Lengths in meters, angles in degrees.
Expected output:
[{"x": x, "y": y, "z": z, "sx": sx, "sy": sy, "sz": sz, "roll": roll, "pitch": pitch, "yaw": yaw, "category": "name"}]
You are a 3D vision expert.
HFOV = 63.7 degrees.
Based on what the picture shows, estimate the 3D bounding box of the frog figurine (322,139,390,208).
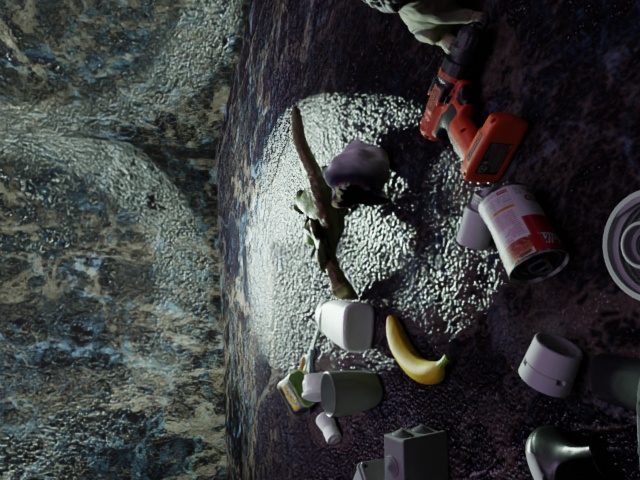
[{"x": 0.072, "y": -0.150, "z": 1.018, "sx": 0.136, "sy": 0.163, "sz": 0.121, "roll": -19, "pitch": -38, "yaw": 32, "category": "frog figurine"}]

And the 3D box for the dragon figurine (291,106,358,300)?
[{"x": 0.003, "y": -0.053, "z": 1.049, "sx": 0.122, "sy": 0.403, "sz": 0.247, "roll": -18, "pitch": 26, "yaw": 3, "category": "dragon figurine"}]
